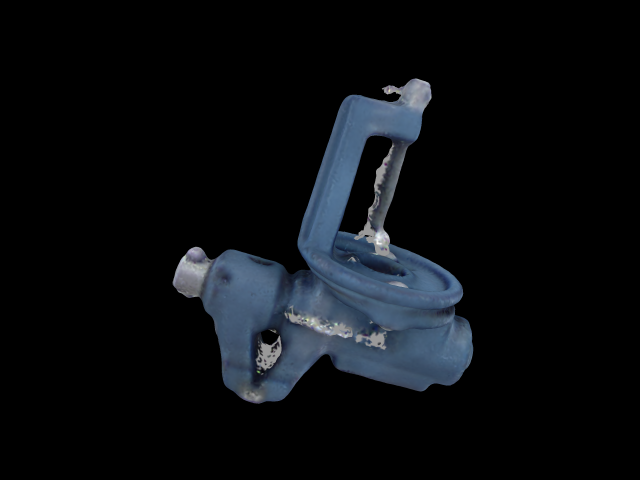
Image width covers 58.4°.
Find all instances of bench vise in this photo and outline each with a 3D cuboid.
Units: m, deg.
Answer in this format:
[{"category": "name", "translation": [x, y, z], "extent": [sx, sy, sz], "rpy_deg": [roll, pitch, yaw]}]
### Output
[{"category": "bench vise", "translation": [0.007, 0.004, 0.389], "extent": [0.208, 0.220, 0.121], "rpy_deg": [-5, 16, -17]}]
